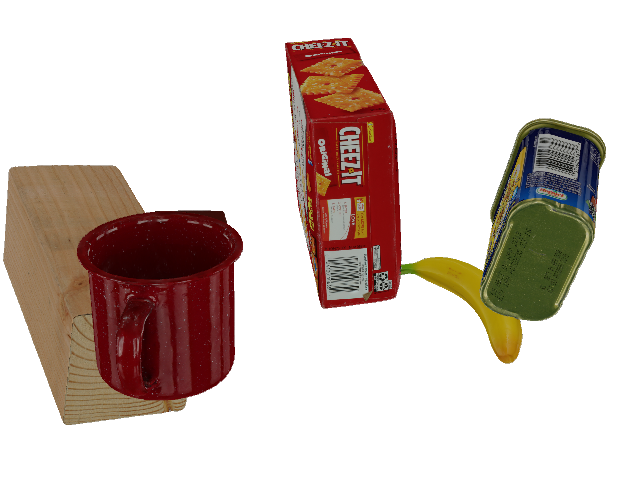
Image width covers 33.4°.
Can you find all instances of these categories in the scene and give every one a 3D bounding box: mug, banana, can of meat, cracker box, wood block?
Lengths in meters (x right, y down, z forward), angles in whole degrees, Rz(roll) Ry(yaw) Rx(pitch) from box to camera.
[{"bbox_3d":[-0.092,0.044,0.607,0.093,0.081,0.117,3,26,4],"label":"mug"},{"bbox_3d":[0.160,0.064,1.119,0.069,0.037,0.198,-35,39,-13],"label":"banana"},{"bbox_3d":[0.139,-0.011,0.674,0.057,0.102,0.084,16,43,4],"label":"can of meat"},{"bbox_3d":[0.017,-0.066,0.911,0.072,0.164,0.214,-6,26,-4],"label":"cracker box"},{"bbox_3d":[-0.167,0.031,0.787,0.090,0.091,0.206,-3,32,-28],"label":"wood block"}]

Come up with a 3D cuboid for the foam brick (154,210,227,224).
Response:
[{"bbox_3d":[-0.140,0.001,1.145,0.078,0.051,0.053,0,25,-9],"label":"foam brick"}]
